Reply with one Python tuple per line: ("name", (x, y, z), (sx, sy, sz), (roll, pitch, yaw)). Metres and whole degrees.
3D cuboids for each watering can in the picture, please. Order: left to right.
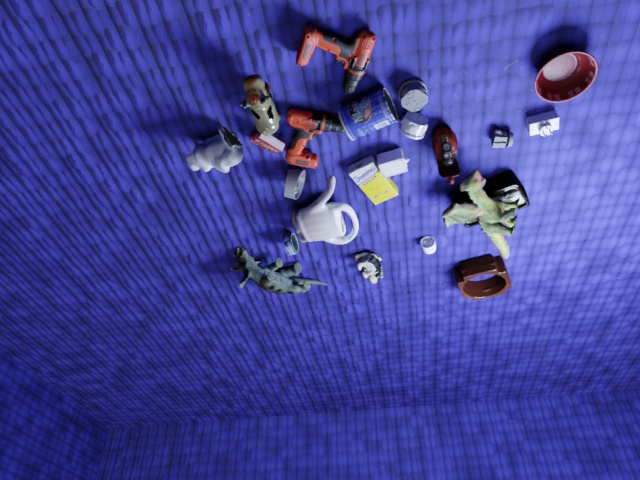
("watering can", (0.005, -0.089, 1.769), (0.224, 0.106, 0.340), (-11, -41, 13))

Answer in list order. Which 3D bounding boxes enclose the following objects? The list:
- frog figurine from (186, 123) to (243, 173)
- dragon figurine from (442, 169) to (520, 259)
("frog figurine", (-0.312, -0.251, 1.537), (0.158, 0.139, 0.122), (-42, -23, 15))
("dragon figurine", (0.532, -0.071, 1.722), (0.243, 0.125, 0.400), (9, -39, 19))
